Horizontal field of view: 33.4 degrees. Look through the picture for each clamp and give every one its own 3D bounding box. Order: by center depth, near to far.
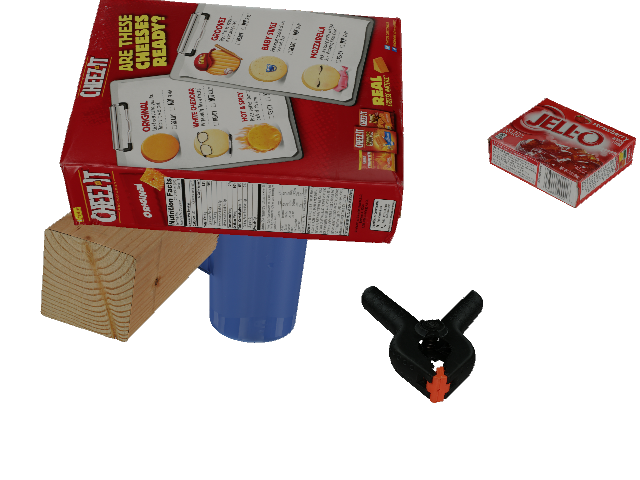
[{"bbox_3d":[0.112,0.091,1.007,0.120,0.039,0.171,-7,31,-7],"label":"clamp"}]

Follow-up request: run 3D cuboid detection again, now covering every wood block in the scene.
[{"bbox_3d":[-0.174,0.000,1.023,0.090,0.091,0.205,17,27,11],"label":"wood block"}]

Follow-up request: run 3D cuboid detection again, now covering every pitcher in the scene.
[{"bbox_3d":[-0.086,-0.004,1.288,0.149,0.243,0.144,18,26,28],"label":"pitcher"}]

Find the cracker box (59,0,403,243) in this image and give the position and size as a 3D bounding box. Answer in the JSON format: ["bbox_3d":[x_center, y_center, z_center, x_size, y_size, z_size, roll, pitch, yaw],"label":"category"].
[{"bbox_3d":[-0.052,-0.082,0.723,0.213,0.164,0.072,3,-39,-1],"label":"cracker box"}]

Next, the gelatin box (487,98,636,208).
[{"bbox_3d":[0.188,-0.071,0.839,0.073,0.030,0.089,-34,49,-28],"label":"gelatin box"}]
